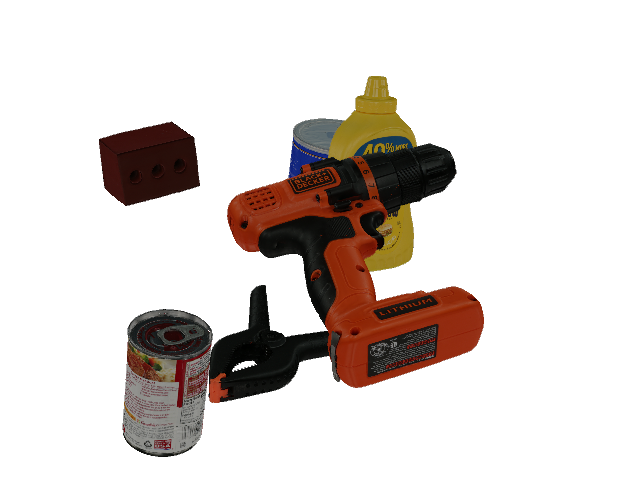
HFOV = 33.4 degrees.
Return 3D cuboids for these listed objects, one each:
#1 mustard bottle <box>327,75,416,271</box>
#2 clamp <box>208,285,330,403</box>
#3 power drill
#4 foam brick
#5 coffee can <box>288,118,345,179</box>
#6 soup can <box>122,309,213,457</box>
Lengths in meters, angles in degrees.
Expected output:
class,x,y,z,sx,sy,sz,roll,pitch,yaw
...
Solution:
class,x,y,z,sx,sy,sz,roll,pitch,yaw
mustard bottle,0.052,-0.067,1.065,0.096,0.192,0.058,-8,18,-31
clamp,-0.043,0.117,1.144,0.165,0.036,0.209,14,28,21
power drill,0.043,0.008,0.772,0.184,0.057,0.188,-18,45,-12
foam brick,-0.161,-0.073,1.001,0.078,0.053,0.051,-18,31,-25
coffee can,0.010,-0.066,1.309,0.102,0.140,0.103,6,27,-3
soup can,-0.126,0.117,0.874,0.068,0.102,0.068,7,28,-4
